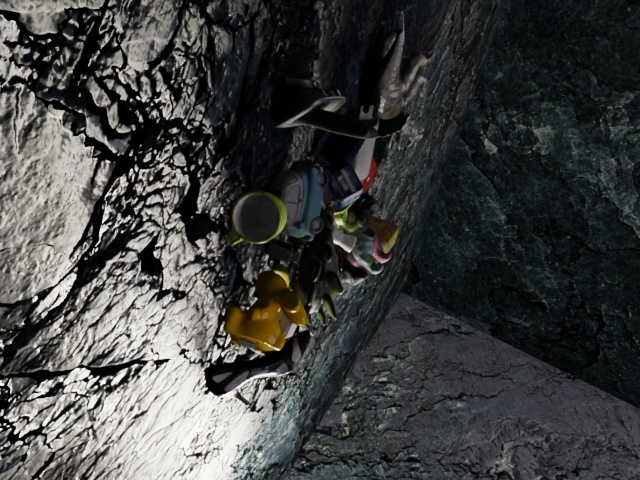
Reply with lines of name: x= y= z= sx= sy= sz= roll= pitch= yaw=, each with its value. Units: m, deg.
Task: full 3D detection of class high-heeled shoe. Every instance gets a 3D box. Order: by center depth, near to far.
high-heeled shoe: x=-0.141 y=0.260 z=1.209 sx=0.249 sy=0.086 sz=0.145 roll=-47 pitch=116 yaw=-18

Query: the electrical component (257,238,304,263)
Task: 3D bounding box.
electrical component: x=-0.081 y=0.013 z=1.123 sx=0.045 sy=0.102 sz=0.078 roll=-63 pitch=-171 yaw=13

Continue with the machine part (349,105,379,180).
machine part: x=0.095 y=-0.230 z=1.324 sx=0.079 sy=0.079 sz=0.243 roll=-52 pitch=161 yaw=-37

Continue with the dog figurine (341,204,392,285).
dog figurine: x=0.092 y=0.001 z=1.519 sx=0.191 sy=0.219 sz=0.108 roll=-33 pitch=-175 yaw=41

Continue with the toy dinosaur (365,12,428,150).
toy dinosaur: x=0.167 y=-0.360 z=1.301 sx=0.192 sy=0.131 sz=0.404 roll=-63 pitch=158 yaw=-5

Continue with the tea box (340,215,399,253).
tea box: x=0.139 y=-0.025 z=1.606 sx=0.098 sy=0.170 sz=0.068 roll=-45 pitch=155 yaw=-46

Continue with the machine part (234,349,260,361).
machine part: x=-0.171 y=0.286 z=1.349 sx=0.084 sy=0.039 sz=0.139 roll=-61 pitch=168 yaw=20

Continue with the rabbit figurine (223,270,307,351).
rabbit figurine: x=-0.113 y=0.143 z=1.156 sx=0.121 sy=0.163 sz=0.173 roll=69 pitch=30 yaw=-53

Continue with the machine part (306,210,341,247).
machine part: x=-0.003 y=-0.004 z=1.401 sx=0.179 sy=0.056 sz=0.179 roll=-56 pitch=163 yaw=-27

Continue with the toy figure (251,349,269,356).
toy figure: x=-0.133 y=0.257 z=1.296 sx=0.064 sy=0.058 sz=0.154 roll=-57 pitch=135 yaw=-30

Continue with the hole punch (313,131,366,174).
hole punch: x=0.047 y=-0.201 z=1.206 sx=0.142 sy=0.092 sz=0.115 roll=-61 pitch=168 yaw=-24

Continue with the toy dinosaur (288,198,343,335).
toy dinosaur: x=-0.005 y=0.069 z=1.227 sx=0.199 sy=0.105 sz=0.470 roll=-111 pitch=-161 yaw=-49

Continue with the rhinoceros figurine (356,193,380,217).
rhinoceros figurine: x=0.157 y=-0.065 z=1.713 sx=0.073 sy=0.112 sz=0.190 roll=-56 pitch=154 yaw=-34

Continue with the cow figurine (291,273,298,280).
cow figurine: x=-0.043 y=0.138 z=1.477 sx=0.167 sy=0.068 sz=0.098 roll=68 pitch=43 yaw=-70

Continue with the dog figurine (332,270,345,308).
dog figurine: x=0.023 y=0.108 z=1.615 sx=0.190 sy=0.121 sz=0.172 roll=-64 pitch=175 yaw=-64

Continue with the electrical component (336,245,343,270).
electrical component: x=0.081 y=0.021 z=1.702 sx=0.115 sy=0.058 sz=0.134 roll=-52 pitch=161 yaw=-41

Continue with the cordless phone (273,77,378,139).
cordless phone: x=0.026 y=-0.217 z=0.935 sx=0.146 sy=0.184 sz=0.088 roll=-30 pitch=139 yaw=-62

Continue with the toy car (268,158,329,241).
toy car: x=-0.053 y=-0.078 z=1.059 sx=0.103 sy=0.109 sz=0.161 roll=-6 pitch=115 yaw=-43

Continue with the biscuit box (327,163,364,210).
biscuit box: x=0.053 y=-0.113 z=1.167 sx=0.059 sy=0.063 sz=0.202 roll=-29 pitch=179 yaw=1

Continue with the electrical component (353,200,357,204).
electrical component: x=0.095 y=-0.122 z=1.588 sx=0.063 sy=0.021 sz=0.094 roll=-66 pitch=163 yaw=5
